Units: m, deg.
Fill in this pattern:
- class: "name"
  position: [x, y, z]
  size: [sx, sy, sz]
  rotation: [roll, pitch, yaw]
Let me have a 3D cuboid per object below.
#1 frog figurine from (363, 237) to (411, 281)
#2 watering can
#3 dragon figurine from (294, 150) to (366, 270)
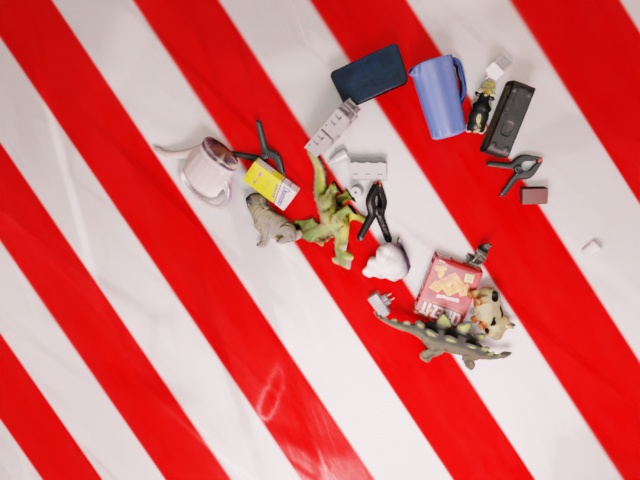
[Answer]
- class: "frog figurine"
  position: [0.215, 0.080, 1.705]
  size: [0.159, 0.125, 0.134]
  rotation: [-23, 127, 4]
- class: "watering can"
  position: [-0.417, -0.263, 1.769]
  size: [0.349, 0.105, 0.221]
  rotation: [45, 114, 7]
- class: "dragon figurine"
  position: [0.005, -0.087, 1.733]
  size: [0.240, 0.123, 0.412]
  rotation: [-38, 82, 22]
